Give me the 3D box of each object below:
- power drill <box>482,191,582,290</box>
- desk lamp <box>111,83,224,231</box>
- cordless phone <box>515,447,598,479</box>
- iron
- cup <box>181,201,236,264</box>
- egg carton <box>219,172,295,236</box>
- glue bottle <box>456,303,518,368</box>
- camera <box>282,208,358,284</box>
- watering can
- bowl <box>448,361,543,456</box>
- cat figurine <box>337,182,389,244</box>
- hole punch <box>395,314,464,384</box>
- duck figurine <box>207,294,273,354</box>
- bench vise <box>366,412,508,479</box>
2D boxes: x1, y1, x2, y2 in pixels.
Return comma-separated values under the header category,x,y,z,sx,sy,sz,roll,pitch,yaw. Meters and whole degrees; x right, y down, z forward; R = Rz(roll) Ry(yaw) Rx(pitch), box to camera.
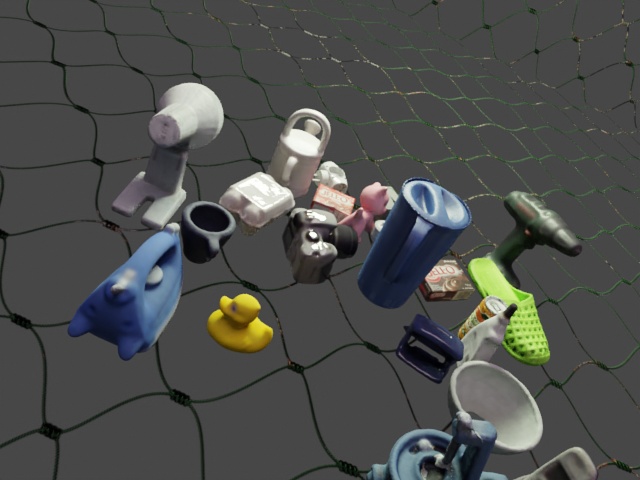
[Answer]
category,x,y,z,sx,sy,sz,roll,pitch,yaw
power drill,0.457,0.010,1.270,0.076,0.208,0.229,5,42,-25
desk lamp,-0.268,-0.161,1.034,0.118,0.213,0.203,23,38,-4
cordless phone,0.325,0.381,0.781,0.094,0.185,0.147,0,45,-30
iron,-0.259,0.047,0.858,0.118,0.141,0.258,25,38,-2
cup,-0.197,0.005,0.982,0.092,0.095,0.117,4,43,-27
egg carton,-0.124,-0.074,1.137,0.107,0.069,0.151,37,39,12
glue bottle,0.299,0.172,1.018,0.037,0.173,0.078,21,38,-8
camera,0.010,0.004,1.101,0.137,0.100,0.143,7,42,-24
watering can,-0.043,-0.199,1.227,0.101,0.194,0.172,11,40,-19
bowl,0.276,0.289,0.950,0.168,0.074,0.167,16,39,-13
cat figurine,0.103,-0.070,1.227,0.067,0.117,0.128,36,39,12
hole punch,0.201,0.179,1.019,0.108,0.091,0.101,33,38,8
duck figurine,-0.118,0.124,0.897,0.104,0.086,0.077,24,38,-4
bench vise,0.191,0.299,0.769,0.208,0.219,0.121,6,42,-25
